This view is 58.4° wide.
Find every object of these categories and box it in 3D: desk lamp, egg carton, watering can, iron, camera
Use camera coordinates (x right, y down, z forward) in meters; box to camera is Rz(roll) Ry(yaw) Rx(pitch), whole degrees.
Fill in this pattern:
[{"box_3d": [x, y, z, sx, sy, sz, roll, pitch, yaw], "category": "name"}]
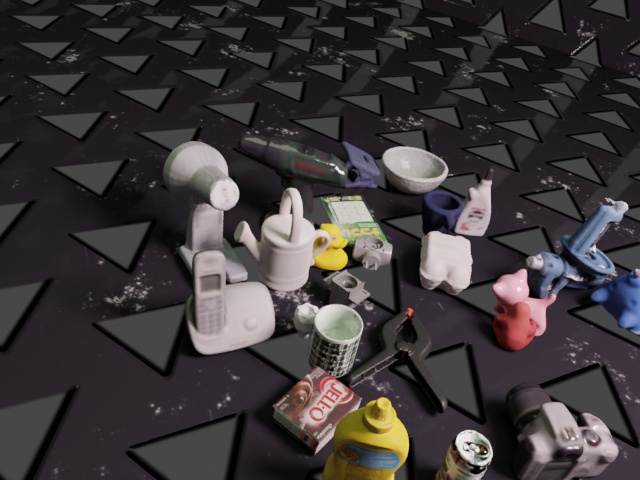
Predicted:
[{"box_3d": [-0.208, -0.054, 1.074, 0.118, 0.213, 0.202, -14, 44, -29], "category": "desk lamp"}, {"box_3d": [0.257, 0.045, 1.179, 0.107, 0.069, 0.150, 12, 37, 2], "category": "egg carton"}, {"box_3d": [-0.067, -0.005, 1.061, 0.173, 0.194, 0.100, -18, 45, -32], "category": "watering can"}, {"box_3d": [0.687, 0.097, 1.156, 0.259, 0.141, 0.118, -8, 41, -22], "category": "iron"}, {"box_3d": [0.354, 0.282, 0.871, 0.143, 0.101, 0.136, 1, 38, -12], "category": "camera"}]

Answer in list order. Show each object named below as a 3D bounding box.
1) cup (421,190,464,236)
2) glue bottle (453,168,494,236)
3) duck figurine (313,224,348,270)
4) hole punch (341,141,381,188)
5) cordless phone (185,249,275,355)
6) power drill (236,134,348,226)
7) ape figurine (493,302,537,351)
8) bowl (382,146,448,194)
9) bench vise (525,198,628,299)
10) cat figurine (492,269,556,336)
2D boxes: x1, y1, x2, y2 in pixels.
[{"box_3d": [0.267, -0.042, 1.272, 0.092, 0.095, 0.117, 2, 38, -11], "category": "cup"}, {"box_3d": [0.356, -0.087, 1.287, 0.078, 0.173, 0.037, 5, 38, -7], "category": "glue bottle"}, {"box_3d": [0.011, 0.004, 1.158, 0.104, 0.086, 0.078, 23, 39, 16], "category": "duck figurine"}, {"box_3d": [0.098, -0.190, 1.425, 0.101, 0.091, 0.108, -2, 39, -16], "category": "hole punch"}, {"box_3d": [-0.144, 0.090, 0.927, 0.148, 0.185, 0.094, -12, 42, -26], "category": "cordless phone"}, {"box_3d": [-0.063, -0.112, 1.189, 0.230, 0.208, 0.075, 5, 38, -7], "category": "power drill"}, {"box_3d": [0.360, 0.151, 1.048, 0.077, 0.092, 0.076, 24, 39, 17], "category": "ape figurine"}, {"box_3d": [0.231, -0.164, 1.437, 0.167, 0.075, 0.167, 7, 37, -5], "category": "bowl"}, {"box_3d": [0.521, 0.025, 1.144, 0.208, 0.220, 0.121, -19, 46, -33], "category": "bench vise"}, {"box_3d": [0.379, 0.110, 1.084, 0.127, 0.118, 0.067, 13, 37, 4], "category": "cat figurine"}]
